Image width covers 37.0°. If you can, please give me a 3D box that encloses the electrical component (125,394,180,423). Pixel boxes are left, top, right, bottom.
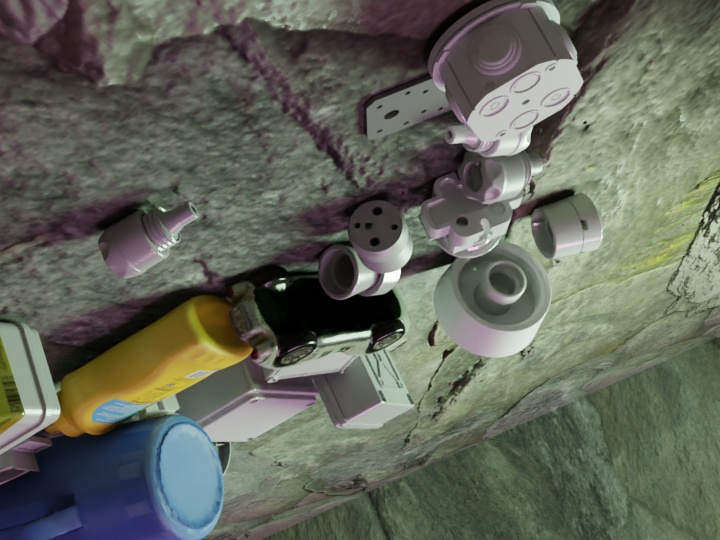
[{"bbox_3d":[-0.195,0.129,0.995,0.048,0.055,0.066,-34,161,32],"label":"electrical component"}]

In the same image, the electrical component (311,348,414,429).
[{"bbox_3d":[-0.005,0.100,1.074,0.056,0.108,0.109,-31,163,13],"label":"electrical component"}]

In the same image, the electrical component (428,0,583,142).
[{"bbox_3d":[0.083,-0.115,0.612,0.080,0.051,0.080,-21,159,-9],"label":"electrical component"}]

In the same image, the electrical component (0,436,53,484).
[{"bbox_3d":[-0.301,0.144,0.882,0.081,0.063,0.042,-24,164,3],"label":"electrical component"}]

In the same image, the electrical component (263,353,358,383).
[{"bbox_3d":[-0.053,0.060,0.978,0.096,0.061,0.061,-4,156,-28],"label":"electrical component"}]

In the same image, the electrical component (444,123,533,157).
[{"bbox_3d":[0.084,-0.093,0.722,0.061,0.035,0.035,-9,159,-32],"label":"electrical component"}]

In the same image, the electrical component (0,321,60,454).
[{"bbox_3d":[-0.268,0.090,0.733,0.113,0.078,0.057,-30,159,22],"label":"electrical component"}]

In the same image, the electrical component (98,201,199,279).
[{"bbox_3d":[-0.126,-0.022,0.655,0.061,0.035,0.035,-30,163,11],"label":"electrical component"}]

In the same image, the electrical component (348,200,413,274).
[{"bbox_3d":[0.016,-0.025,0.820,0.045,0.045,0.055,-24,163,2],"label":"electrical component"}]

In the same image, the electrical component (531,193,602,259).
[{"bbox_3d":[0.192,-0.039,1.004,0.047,0.055,0.055,-15,162,-14],"label":"electrical component"}]

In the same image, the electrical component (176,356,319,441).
[{"bbox_3d":[-0.118,0.126,1.080,0.109,0.056,0.109,-32,156,27],"label":"electrical component"}]

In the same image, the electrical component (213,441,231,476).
[{"bbox_3d":[-0.178,0.180,1.113,0.064,0.099,0.099,-29,164,40],"label":"electrical component"}]

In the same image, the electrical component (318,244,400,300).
[{"bbox_3d":[0.000,0.000,0.879,0.055,0.045,0.045,-5,156,-48],"label":"electrical component"}]

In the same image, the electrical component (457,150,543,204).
[{"bbox_3d":[0.107,-0.074,0.797,0.062,0.043,0.043,-15,162,-32],"label":"electrical component"}]

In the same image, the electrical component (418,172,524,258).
[{"bbox_3d":[0.085,-0.043,0.840,0.078,0.058,0.057,-21,161,-9],"label":"electrical component"}]

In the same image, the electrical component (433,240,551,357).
[{"bbox_3d":[0.130,0.022,1.026,0.108,0.108,0.060,-17,157,-21],"label":"electrical component"}]
